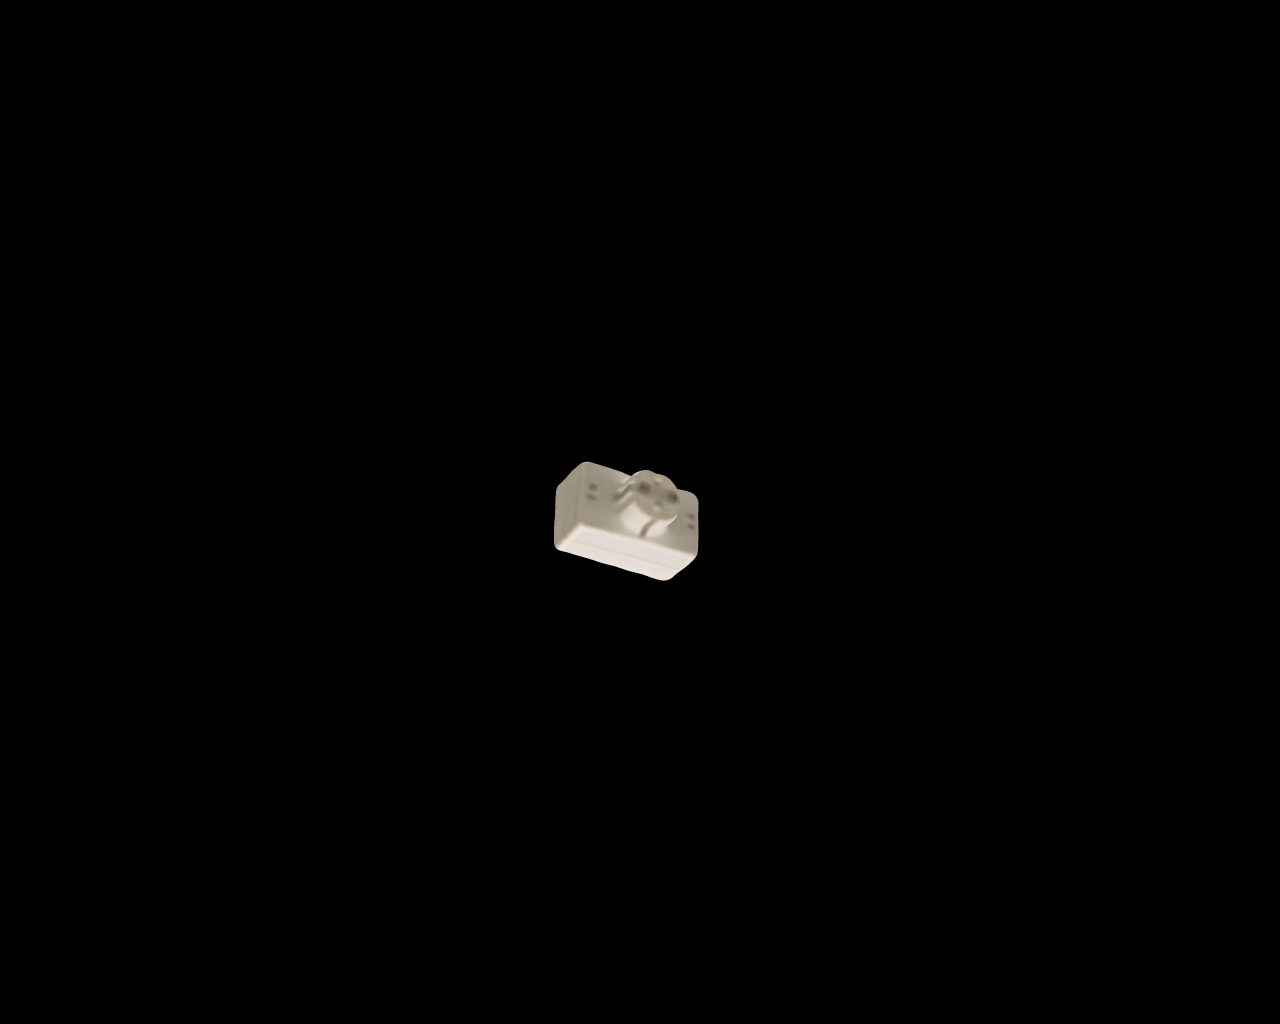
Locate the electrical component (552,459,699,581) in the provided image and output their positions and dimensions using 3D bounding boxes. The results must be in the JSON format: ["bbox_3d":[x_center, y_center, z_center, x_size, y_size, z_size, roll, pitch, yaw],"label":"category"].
[{"bbox_3d":[0.001,-0.003,0.650,0.083,0.047,0.075,17,-36,-24],"label":"electrical component"}]
